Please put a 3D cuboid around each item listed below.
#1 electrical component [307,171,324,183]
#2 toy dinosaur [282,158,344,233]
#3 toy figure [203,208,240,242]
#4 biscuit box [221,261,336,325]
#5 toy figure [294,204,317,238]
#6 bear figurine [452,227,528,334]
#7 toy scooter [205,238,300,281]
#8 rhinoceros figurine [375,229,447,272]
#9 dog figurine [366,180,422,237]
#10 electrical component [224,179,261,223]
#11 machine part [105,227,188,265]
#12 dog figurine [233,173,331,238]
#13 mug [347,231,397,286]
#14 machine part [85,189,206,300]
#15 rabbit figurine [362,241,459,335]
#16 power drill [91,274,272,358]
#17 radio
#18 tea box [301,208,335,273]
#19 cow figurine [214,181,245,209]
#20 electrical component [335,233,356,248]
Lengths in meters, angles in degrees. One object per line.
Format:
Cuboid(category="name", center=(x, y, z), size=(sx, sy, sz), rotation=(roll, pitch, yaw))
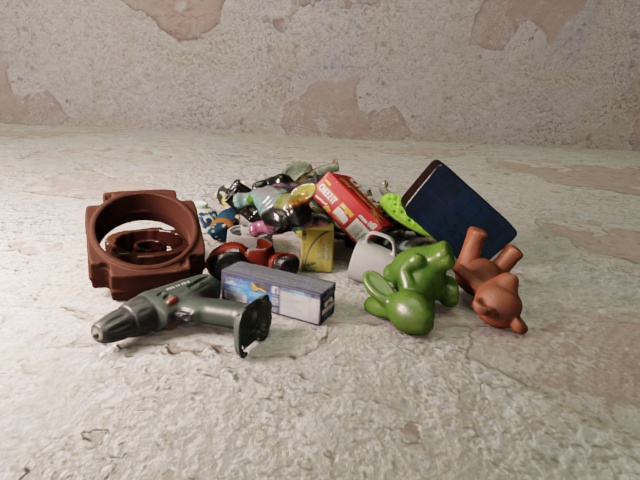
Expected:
Cuboid(category="electrical component", center=(0.023, -0.130, 1.352), size=(0.119, 0.048, 0.075), rotation=(7, -30, -31))
Cuboid(category="toy dinosaur", center=(-0.027, -0.120, 1.501), size=(0.192, 0.131, 0.405), rotation=(-13, 27, 7))
Cuboid(category="toy figure", center=(-0.229, -0.034, 1.289), size=(0.058, 0.064, 0.154), rotation=(41, 20, -11))
Cuboid(category="biscuit box", center=(-0.075, 0.088, 0.935), size=(0.203, 0.059, 0.063), rotation=(12, 21, 25))
Cuboid(category="toy figure", center=(-0.062, -0.070, 1.324), size=(0.082, 0.089, 0.180), rotation=(-41, 49, -17))
Cuboid(category="bear figurine", center=(0.306, 0.070, 0.939), size=(0.120, 0.132, 0.196), rotation=(26, 11, -6))
Cuboid(category="toy scooter", center=(-0.139, 0.035, 1.068), size=(0.184, 0.075, 0.135), rotation=(0, 18, -18))
Cuboid(category="rhinoceros figurine", center=(0.187, 0.033, 1.116), size=(0.112, 0.073, 0.191), rotation=(-10, 22, -37))
Cuboid(category="dog figurine", center=(0.191, -0.042, 1.332), size=(0.191, 0.121, 0.172), rotation=(34, 65, 29))
Cuboid(category="electrical component", center=(-0.177, -0.089, 1.370), size=(0.134, 0.058, 0.115), rotation=(39, 8, -19))
Cuboid(category="machine part", center=(-0.346, 0.025, 1.098), size=(0.179, 0.056, 0.179), rotation=(3, 19, -1))
Cuboid(category="dog figurine", center=(-0.055, -0.072, 1.074), size=(0.219, 0.108, 0.191), rotation=(-2, 25, 46))
Cuboid(category="mug", center=(0.119, 0.040, 1.048), size=(0.107, 0.109, 0.081), rotation=(20, 17, 9))
Cuboid(category="machine part", center=(-0.318, 0.002, 0.980), size=(0.201, 0.087, 0.201), rotation=(-6, 53, -21))
Cuboid(category="rabbit figurine", center=(0.150, 0.085, 0.899), size=(0.159, 0.121, 0.170), rotation=(4, 33, 16))
Cuboid(category="power drill", center=(-0.191, 0.120, 0.815), size=(0.208, 0.085, 0.232), rotation=(2, 14, 24))
Cuboid(category="radio", center=(0.292, -0.050, 1.149), size=(0.229, 0.131, 0.073), rotation=(40, 14, -8))
Cuboid(category="tea box", center=(-0.002, -0.004, 1.165), size=(0.068, 0.098, 0.170), rotation=(3, 20, 2))
Cuboid(category="cow figurine", center=(-0.258, -0.124, 1.540), size=(0.098, 0.068, 0.167), rotation=(-5, 15, -5))
Cuboid(category="electrical component", center=(0.080, 0.002, 1.270), size=(0.094, 0.021, 0.063), rotation=(10, 19, -1))
